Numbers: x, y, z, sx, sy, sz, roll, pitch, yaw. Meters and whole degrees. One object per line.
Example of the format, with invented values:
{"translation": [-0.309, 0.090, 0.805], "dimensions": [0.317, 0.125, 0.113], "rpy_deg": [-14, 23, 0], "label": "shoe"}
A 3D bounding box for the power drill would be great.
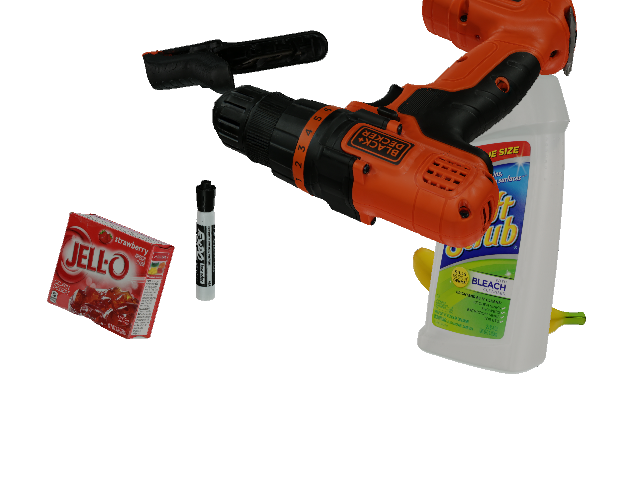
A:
{"translation": [0.052, -0.091, 0.636], "dimensions": [0.185, 0.187, 0.057], "rpy_deg": [26, -30, 26], "label": "power drill"}

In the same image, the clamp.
{"translation": [-0.079, -0.148, 0.881], "dimensions": [0.120, 0.039, 0.172], "rpy_deg": [-18, 21, -35], "label": "clamp"}

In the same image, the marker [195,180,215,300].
{"translation": [-0.111, 0.000, 1.026], "dimensions": [0.020, 0.121, 0.020], "rpy_deg": [2, 23, -1], "label": "marker"}

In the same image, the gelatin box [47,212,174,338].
{"translation": [-0.159, 0.025, 0.801], "dimensions": [0.089, 0.073, 0.030], "rpy_deg": [20, 7, 30], "label": "gelatin box"}

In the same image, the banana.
{"translation": [0.150, 0.052, 1.016], "dimensions": [0.198, 0.037, 0.069], "rpy_deg": [26, 17, 38], "label": "banana"}

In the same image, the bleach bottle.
{"translation": [0.135, -0.031, 0.819], "dimensions": [0.103, 0.251, 0.067], "rpy_deg": [12, 16, 37], "label": "bleach bottle"}
